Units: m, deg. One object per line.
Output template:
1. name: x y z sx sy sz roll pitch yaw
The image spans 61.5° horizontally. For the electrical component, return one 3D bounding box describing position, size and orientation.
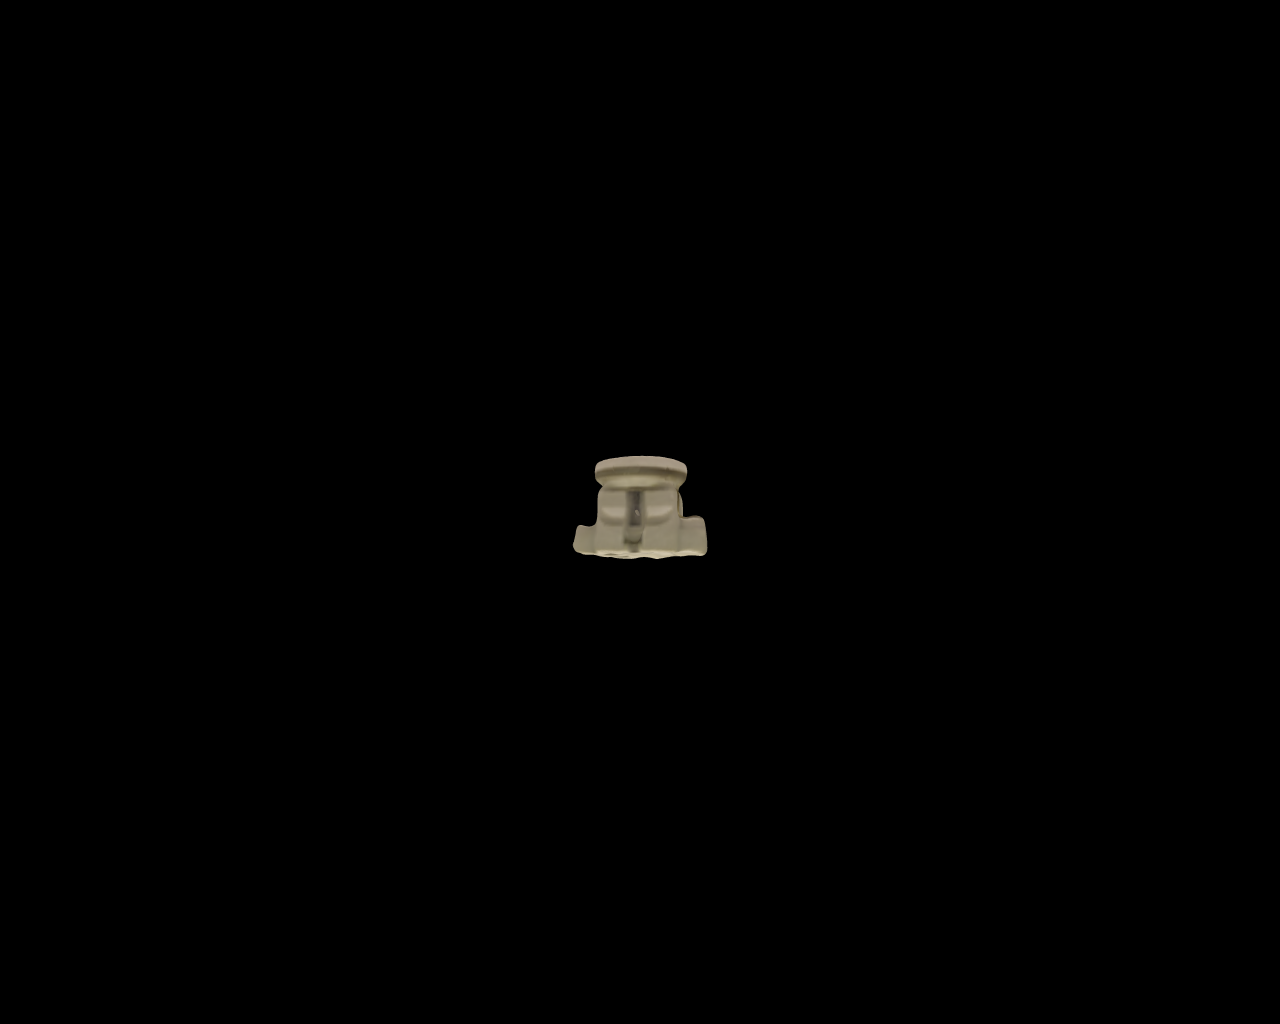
1. electrical component: 0.001 -0.003 0.650 0.078 0.057 0.058 -1 -7 9
